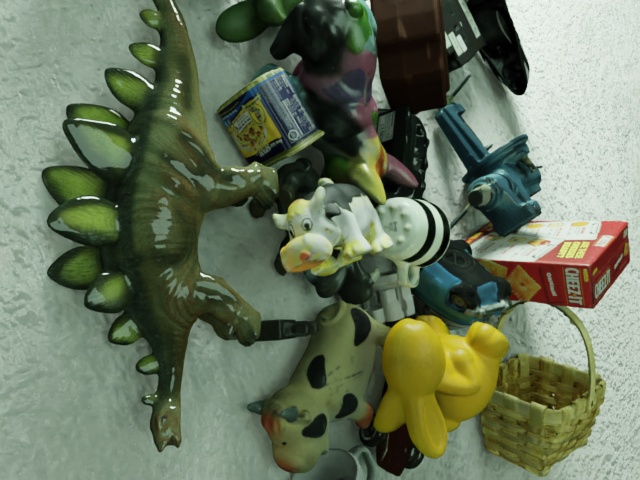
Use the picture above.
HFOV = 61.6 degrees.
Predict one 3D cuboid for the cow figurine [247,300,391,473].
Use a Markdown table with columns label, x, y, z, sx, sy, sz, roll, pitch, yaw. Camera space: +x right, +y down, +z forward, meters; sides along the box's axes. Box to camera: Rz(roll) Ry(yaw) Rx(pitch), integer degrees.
| label | x | y | z | sx | sy | sz | roll | pitch | yaw |
| --- | --- | --- | --- | --- | --- | --- | --- | --- | --- |
| cow figurine | 0.003 | 0.158 | 0.595 | 0.127 | 0.086 | 0.195 | 41 | 60 | -33 |

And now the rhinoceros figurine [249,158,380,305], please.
| label | x | y | z | sx | sy | sz | roll | pitch | yaw |
| --- | --- | --- | --- | --- | --- | --- | --- | --- | --- |
| rhinoceros figurine | -0.001 | -0.002 | 0.636 | 0.112 | 0.073 | 0.190 | -43 | 107 | -48 |

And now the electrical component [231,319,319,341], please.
| label | x | y | z | sx | sy | sz | roll | pitch | yaw |
| --- | --- | --- | --- | --- | --- | --- | --- | --- | --- |
| electrical component | -0.051 | 0.096 | 0.574 | 0.063 | 0.094 | 0.021 | 31 | 54 | -75 |

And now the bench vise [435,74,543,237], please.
| label | x | y | z | sx | sy | sz | roll | pitch | yaw |
| --- | --- | --- | --- | --- | --- | --- | --- | --- | --- |
| bench vise | 0.250 | -0.124 | 0.834 | 0.223 | 0.129 | 0.240 | -24 | 76 | -37 |

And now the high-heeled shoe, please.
| label | x | y | z | sx | sy | sz | roll | pitch | yaw |
| --- | --- | --- | --- | --- | --- | --- | --- | --- | --- |
| high-heeled shoe | 0.298 | -0.352 | 0.927 | 0.248 | 0.086 | 0.145 | 20 | 56 | -50 |

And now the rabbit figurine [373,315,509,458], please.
| label | x | y | z | sx | sy | sz | roll | pitch | yaw |
| --- | --- | --- | --- | --- | --- | --- | --- | --- | --- |
| rabbit figurine | 0.116 | 0.148 | 0.604 | 0.173 | 0.122 | 0.162 | 39 | 74 | -50 |

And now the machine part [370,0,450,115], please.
| label | x | y | z | sx | sy | sz | roll | pitch | yaw |
| --- | --- | --- | --- | --- | --- | --- | --- | --- | --- |
| machine part | 0.122 | -0.284 | 0.716 | 0.201 | 0.087 | 0.201 | 25 | 62 | -74 |

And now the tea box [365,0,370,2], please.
| label | x | y | z | sx | sy | sz | roll | pitch | yaw |
| --- | --- | --- | --- | --- | --- | --- | --- | --- | --- |
| tea box | 0.017 | -0.367 | 0.664 | 0.169 | 0.068 | 0.098 | -14 | 91 | -78 |

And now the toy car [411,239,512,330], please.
| label | x | y | z | sx | sy | sz | roll | pitch | yaw |
| --- | --- | --- | --- | --- | --- | --- | --- | --- | --- |
| toy car | 0.176 | 0.068 | 0.736 | 0.109 | 0.162 | 0.102 | -10 | 130 | -32 |

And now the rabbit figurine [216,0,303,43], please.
| label | x | y | z | sx | sy | sz | roll | pitch | yaw |
| --- | --- | --- | --- | --- | --- | --- | --- | --- | --- |
| rabbit figurine | -0.067 | -0.305 | 0.609 | 0.170 | 0.121 | 0.159 | 30 | 56 | -48 |

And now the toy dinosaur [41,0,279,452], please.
| label | x | y | z | sx | sy | sz | roll | pitch | yaw |
| --- | --- | --- | --- | --- | --- | --- | --- | --- | --- |
| toy dinosaur | -0.144 | -0.053 | 0.504 | 0.198 | 0.105 | 0.471 | 11 | 70 | -34 |

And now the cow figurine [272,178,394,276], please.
| label | x | y | z | sx | sy | sz | roll | pitch | yaw |
| --- | --- | --- | --- | --- | --- | --- | --- | --- | --- |
| cow figurine | 0.008 | -0.019 | 0.523 | 0.167 | 0.068 | 0.098 | -6 | 74 | -66 |

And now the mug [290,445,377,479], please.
| label | x | y | z | sx | sy | sz | roll | pitch | yaw |
| --- | --- | --- | --- | --- | --- | --- | --- | --- | --- |
| mug | 0.027 | 0.291 | 0.598 | 0.109 | 0.081 | 0.107 | -42 | 120 | -45 |

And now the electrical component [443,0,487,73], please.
| label | x | y | z | sx | sy | sz | roll | pitch | yaw |
| --- | --- | --- | --- | --- | --- | --- | --- | --- | --- |
| electrical component | 0.200 | -0.333 | 0.871 | 0.134 | 0.058 | 0.114 | -42 | 106 | -37 |

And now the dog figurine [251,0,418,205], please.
| label | x | y | z | sx | sy | sz | roll | pitch | yaw |
| --- | --- | --- | --- | --- | --- | --- | --- | --- | --- |
| dog figurine | 0.038 | -0.147 | 0.617 | 0.219 | 0.191 | 0.108 | 51 | 43 | 8 |

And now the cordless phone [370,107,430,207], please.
| label | x | y | z | sx | sy | sz | roll | pitch | yaw |
| --- | --- | --- | --- | --- | --- | --- | --- | --- | --- |
| cordless phone | 0.128 | -0.092 | 0.764 | 0.184 | 0.089 | 0.146 | 28 | 63 | -45 |

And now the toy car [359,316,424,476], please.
| label | x | y | z | sx | sy | sz | roll | pitch | yaw |
| --- | --- | --- | --- | --- | --- | --- | --- | --- | --- |
| toy car | 0.104 | 0.193 | 0.691 | 0.089 | 0.053 | 0.202 | 39 | 55 | -29 |
